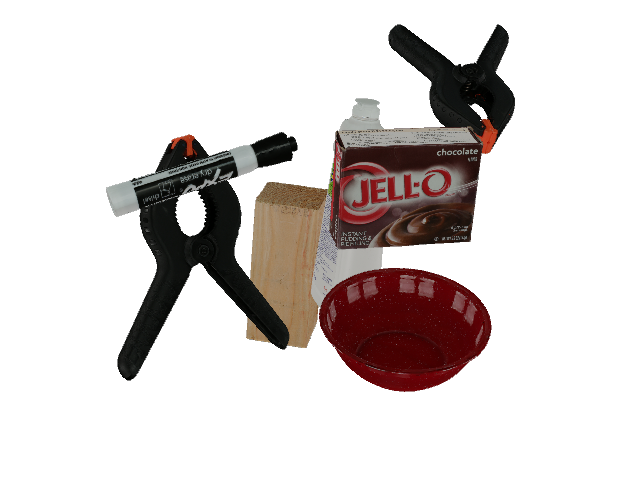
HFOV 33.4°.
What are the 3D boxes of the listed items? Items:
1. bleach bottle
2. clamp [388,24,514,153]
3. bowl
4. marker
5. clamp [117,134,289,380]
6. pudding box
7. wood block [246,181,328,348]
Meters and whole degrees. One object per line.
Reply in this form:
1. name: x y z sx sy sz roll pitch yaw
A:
1. bleach bottle: 0.042 -0.038 1.242 0.068 0.251 0.103 -1 21 -22
2. clamp: 0.126 -0.151 1.004 0.120 0.171 0.039 0 -45 0
3. bowl: 0.078 0.093 1.013 0.162 0.055 0.162 1 34 -1
4. marker: -0.071 -0.042 0.657 0.121 0.020 0.020 -19 5 -13
5. clamp: -0.101 0.013 0.943 0.164 0.210 0.036 0 -1 -33
6. pudding box: 0.066 -0.042 0.839 0.113 0.090 0.039 -4 34 -10
7. wood block: -0.046 0.033 1.489 0.090 0.206 0.090 8 22 7
